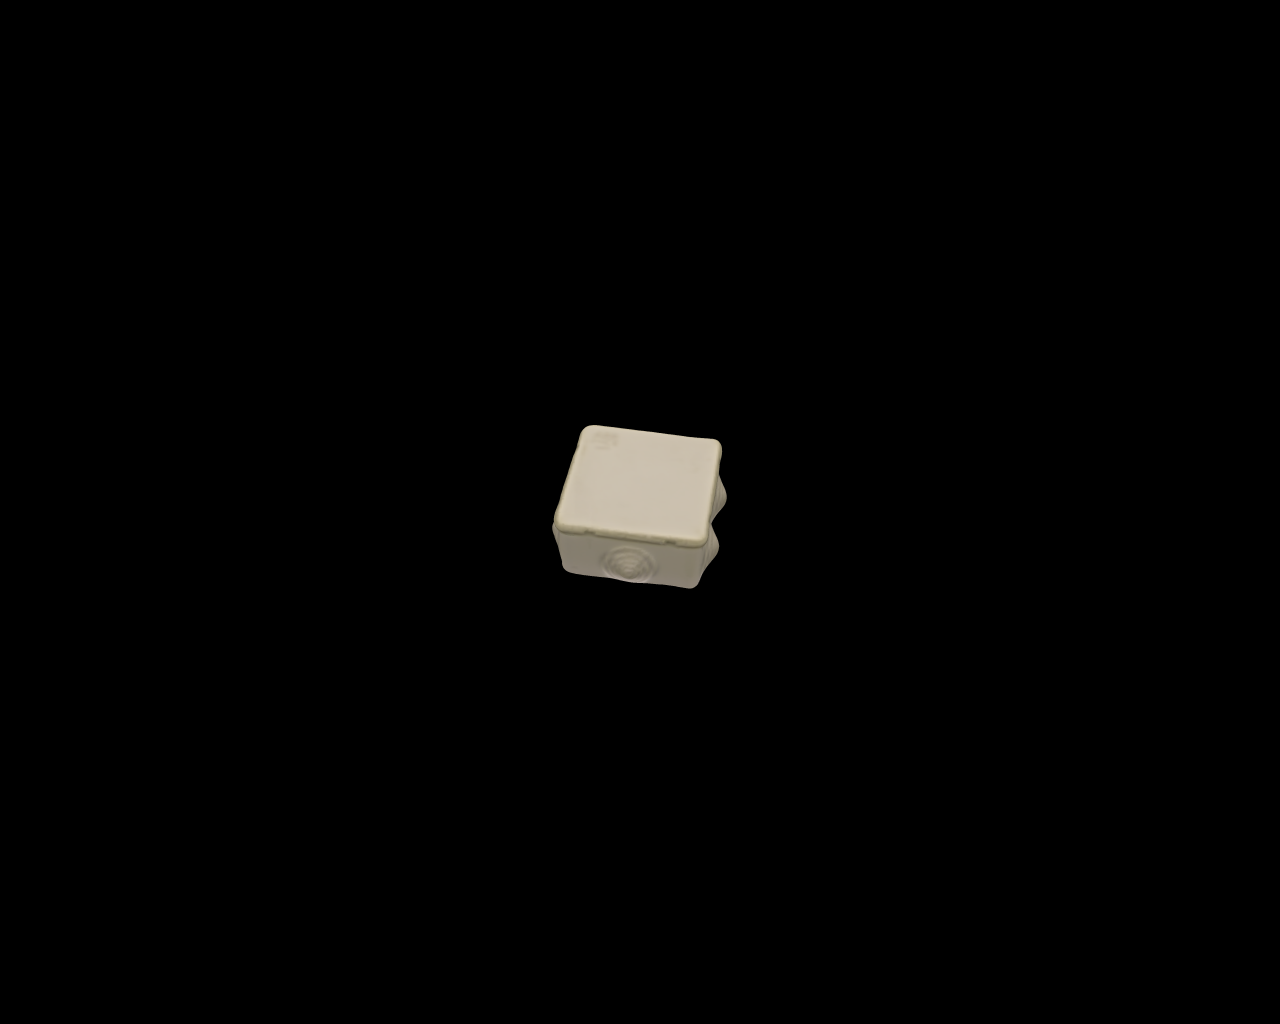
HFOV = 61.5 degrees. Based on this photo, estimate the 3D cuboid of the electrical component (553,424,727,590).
[{"bbox_3d":[0.001,-0.003,0.650,0.100,0.100,0.048,7,-43,7],"label":"electrical component"}]
